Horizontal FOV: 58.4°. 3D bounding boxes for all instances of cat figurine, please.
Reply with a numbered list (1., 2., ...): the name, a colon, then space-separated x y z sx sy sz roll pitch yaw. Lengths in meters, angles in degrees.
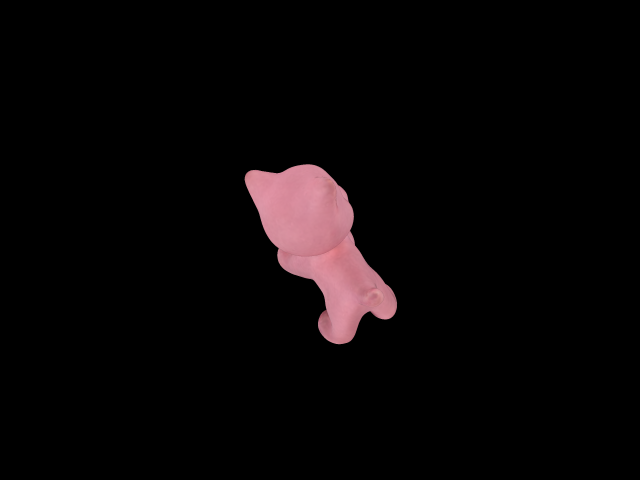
1. cat figurine: 0.004 0.001 0.400 0.067 0.118 0.127 -33 74 -11
